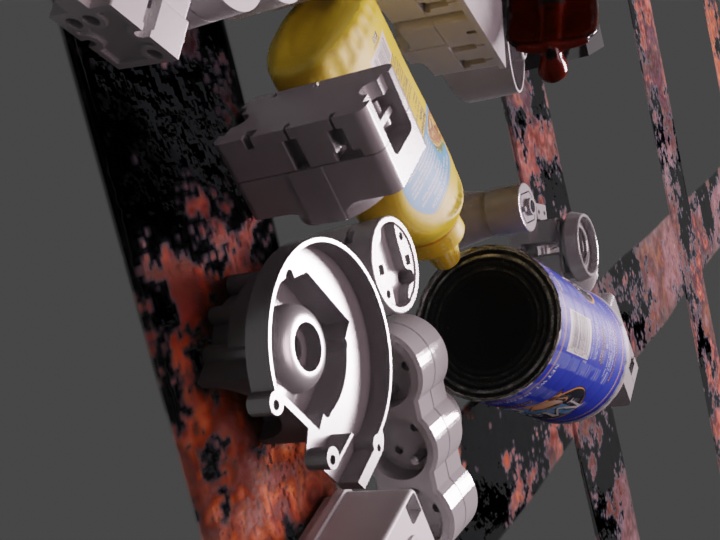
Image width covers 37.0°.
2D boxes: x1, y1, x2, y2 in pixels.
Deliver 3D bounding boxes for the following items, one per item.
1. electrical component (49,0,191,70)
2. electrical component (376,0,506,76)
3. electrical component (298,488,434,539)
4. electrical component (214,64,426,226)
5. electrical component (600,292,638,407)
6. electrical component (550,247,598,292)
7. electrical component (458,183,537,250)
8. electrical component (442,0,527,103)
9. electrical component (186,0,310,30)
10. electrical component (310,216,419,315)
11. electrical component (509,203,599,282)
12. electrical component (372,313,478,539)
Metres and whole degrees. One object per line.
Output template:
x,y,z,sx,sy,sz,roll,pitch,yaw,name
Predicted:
-0.100,-0.125,0.471,0.066,0.048,0.055,36,60,-52,electrical component
0.041,-0.208,0.698,0.186,0.060,0.105,28,58,-67,electrical component
0.004,0.187,0.555,0.108,0.056,0.108,-51,126,-52,electrical component
-0.018,-0.061,0.550,0.055,0.089,0.050,63,34,-29,electrical component
0.206,0.074,0.945,0.089,0.050,0.055,65,33,-26,electrical component
0.187,-0.002,0.940,0.062,0.048,0.048,-26,105,-67,electrical component
0.092,-0.040,0.761,0.044,0.065,0.044,25,60,-56,electrical component
0.094,-0.180,0.830,0.099,0.064,0.099,-3,90,-73,electrical component
-0.043,-0.162,0.550,0.138,0.074,0.052,-36,113,-58,electrical component
0.000,0.000,0.609,0.055,0.047,0.055,24,62,-56,electrical component
0.161,-0.017,0.884,0.058,0.057,0.078,3,80,-60,electrical component
0.037,0.093,0.643,0.074,0.052,0.138,-27,106,-59,electrical component
